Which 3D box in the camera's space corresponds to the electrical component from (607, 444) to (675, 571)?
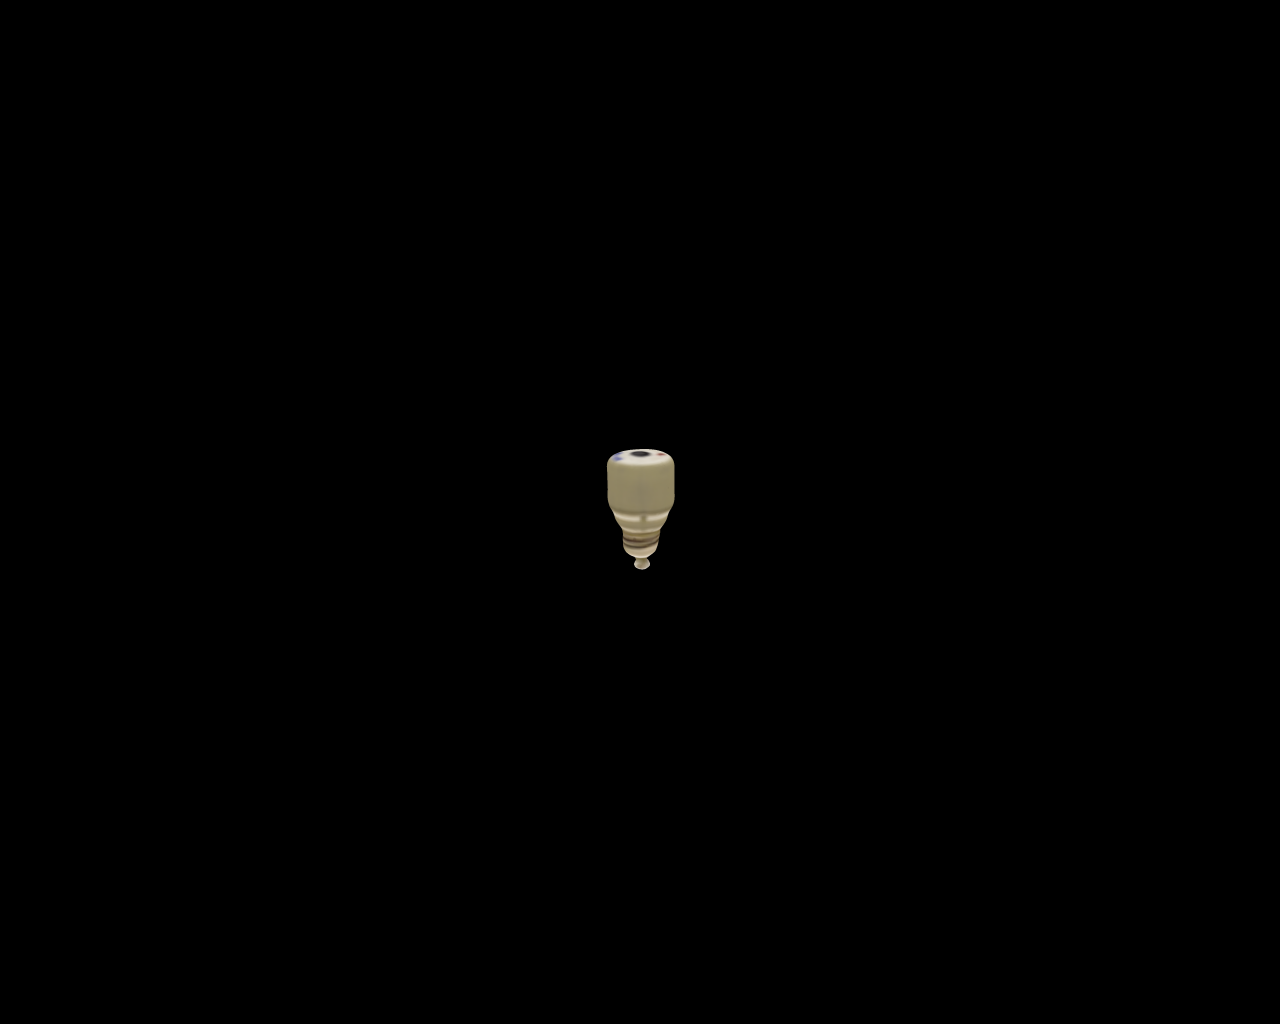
[{"bbox_3d":[0.001,-0.003,0.650,0.040,0.078,0.040,0,18,0],"label":"electrical component"}]
